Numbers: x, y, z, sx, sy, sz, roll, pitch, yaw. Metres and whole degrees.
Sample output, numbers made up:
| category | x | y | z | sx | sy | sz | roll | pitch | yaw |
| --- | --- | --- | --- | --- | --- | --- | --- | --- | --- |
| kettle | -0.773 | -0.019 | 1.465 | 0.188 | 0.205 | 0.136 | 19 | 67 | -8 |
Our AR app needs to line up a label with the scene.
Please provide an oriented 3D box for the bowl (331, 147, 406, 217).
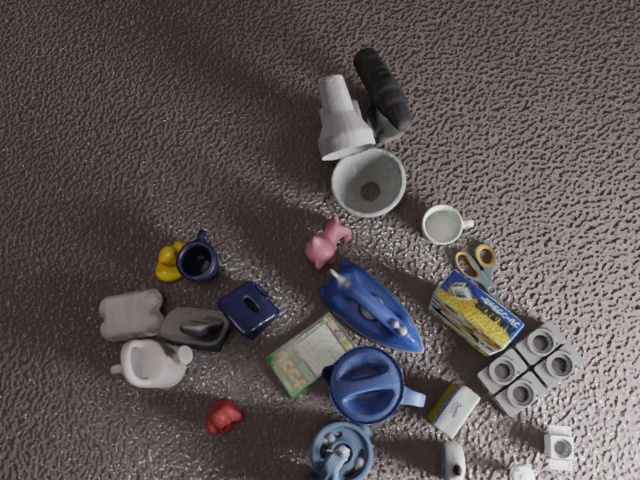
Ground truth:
| category | x | y | z | sx | sy | sz | roll | pitch | yaw |
| --- | --- | --- | --- | --- | --- | --- | --- | --- | --- |
| bowl | 0.110 | -0.121 | 1.293 | 0.167 | 0.075 | 0.167 | -2 | 75 | 7 |

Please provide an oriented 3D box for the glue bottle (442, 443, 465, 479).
| category | x | y | z | sx | sy | sz | roll | pitch | yaw |
| --- | --- | --- | --- | --- | --- | --- | --- | --- | --- |
| glue bottle | 0.253 | 0.428 | 1.080 | 0.037 | 0.173 | 0.078 | 3 | 76 | 9 |

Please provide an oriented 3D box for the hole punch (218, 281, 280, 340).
| category | x | y | z | sx | sy | sz | roll | pitch | yaw |
| --- | --- | --- | --- | --- | --- | --- | --- | --- | --- |
| hole punch | -0.155 | 0.148 | 1.248 | 0.101 | 0.091 | 0.108 | -42 | 74 | -4 |

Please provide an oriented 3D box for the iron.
| category | x | y | z | sx | sy | sz | roll | pitch | yaw |
| --- | --- | --- | --- | --- | --- | --- | --- | --- | --- |
| iron | 0.115 | 0.145 | 1.188 | 0.258 | 0.141 | 0.119 | 38 | 83 | 15 |

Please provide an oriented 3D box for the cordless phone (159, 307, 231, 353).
| category | x | y | z | sx | sy | sz | roll | pitch | yaw |
| --- | --- | --- | --- | --- | --- | --- | --- | --- | --- |
| cordless phone | -0.277 | 0.181 | 1.207 | 0.147 | 0.185 | 0.094 | 3 | 76 | 9 |

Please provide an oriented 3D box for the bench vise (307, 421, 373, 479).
| category | x | y | z | sx | sy | sz | roll | pitch | yaw |
| --- | --- | --- | --- | --- | --- | --- | --- | --- | --- |
| bench vise | 0.028 | 0.442 | 1.081 | 0.121 | 0.220 | 0.207 | 18 | 78 | 12 |

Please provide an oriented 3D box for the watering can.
| category | x | y | z | sx | sy | sz | roll | pitch | yaw |
| --- | --- | --- | --- | --- | --- | --- | --- | --- | --- |
| watering can | -0.353 | 0.254 | 1.193 | 0.173 | 0.194 | 0.101 | -33 | 74 | -2 |

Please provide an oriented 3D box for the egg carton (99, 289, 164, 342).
| category | x | y | z | sx | sy | sz | roll | pitch | yaw |
| --- | --- | --- | --- | --- | --- | --- | --- | --- | --- |
| egg carton | -0.422 | 0.171 | 1.289 | 0.150 | 0.069 | 0.107 | -11 | 74 | 5 |

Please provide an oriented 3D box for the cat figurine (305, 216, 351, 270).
| category | x | y | z | sx | sy | sz | roll | pitch | yaw |
| --- | --- | --- | --- | --- | --- | --- | --- | --- | --- |
| cat figurine | 0.011 | 0.004 | 1.250 | 0.067 | 0.118 | 0.128 | 27 | 81 | 14 |

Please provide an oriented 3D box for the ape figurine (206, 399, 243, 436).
| category | x | y | z | sx | sy | sz | roll | pitch | yaw |
| --- | --- | --- | --- | --- | --- | --- | --- | --- | --- |
| ape figurine | -0.205 | 0.371 | 1.196 | 0.077 | 0.092 | 0.076 | -7 | 75 | 6 |

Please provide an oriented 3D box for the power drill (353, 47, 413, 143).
| category | x | y | z | sx | sy | sz | roll | pitch | yaw |
| --- | --- | --- | --- | --- | --- | --- | --- | --- | --- |
| power drill | 0.144 | -0.300 | 1.265 | 0.075 | 0.208 | 0.229 | -25 | 74 | 1 |

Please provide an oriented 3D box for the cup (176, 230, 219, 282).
| category | x | y | z | sx | sy | sz | roll | pitch | yaw |
| --- | --- | --- | --- | --- | --- | --- | --- | --- | --- |
| cup | -0.263 | 0.042 | 1.288 | 0.091 | 0.095 | 0.118 | 5 | 76 | 9 |

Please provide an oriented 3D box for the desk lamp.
| category | x | y | z | sx | sy | sz | roll | pitch | yaw |
| --- | --- | --- | --- | --- | --- | --- | --- | --- | --- |
| desk lamp | 0.046 | -0.254 | 1.263 | 0.118 | 0.214 | 0.203 | -15 | 74 | 4 |

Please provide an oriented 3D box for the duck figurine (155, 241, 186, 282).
| category | x | y | z | sx | sy | sz | roll | pitch | yaw |
| --- | --- | --- | --- | --- | --- | --- | --- | --- | --- |
| duck figurine | -0.340 | 0.045 | 1.302 | 0.077 | 0.086 | 0.104 | 41 | 84 | 15 |
